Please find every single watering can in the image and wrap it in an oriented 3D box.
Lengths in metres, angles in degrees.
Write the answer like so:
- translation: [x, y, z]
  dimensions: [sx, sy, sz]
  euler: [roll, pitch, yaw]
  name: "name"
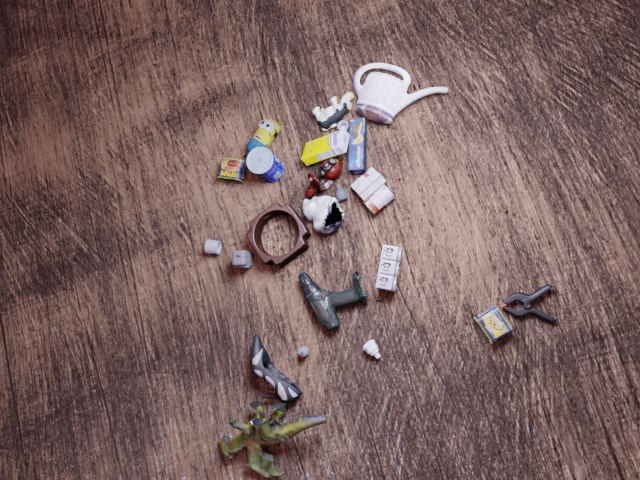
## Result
- translation: [0.270, -0.523, 1.876]
  dimensions: [0.349, 0.103, 0.225]
  euler: [23, 86, 17]
  name: "watering can"

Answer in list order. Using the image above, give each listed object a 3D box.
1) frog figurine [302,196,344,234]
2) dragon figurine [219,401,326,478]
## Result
- translation: [0.006, -0.094, 1.872]
  dimensions: [0.159, 0.122, 0.137]
  euler: [6, 90, 50]
  name: "frog figurine"
- translation: [-0.170, 0.690, 1.747]
  dimensions: [0.410, 0.123, 0.240]
  euler: [0, 104, 18]
  name: "dragon figurine"
